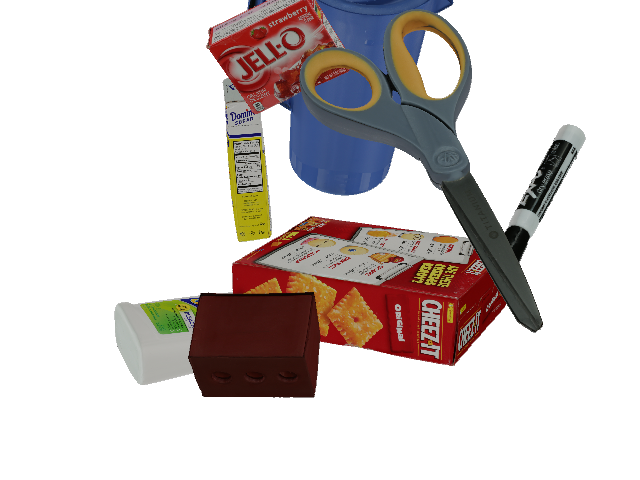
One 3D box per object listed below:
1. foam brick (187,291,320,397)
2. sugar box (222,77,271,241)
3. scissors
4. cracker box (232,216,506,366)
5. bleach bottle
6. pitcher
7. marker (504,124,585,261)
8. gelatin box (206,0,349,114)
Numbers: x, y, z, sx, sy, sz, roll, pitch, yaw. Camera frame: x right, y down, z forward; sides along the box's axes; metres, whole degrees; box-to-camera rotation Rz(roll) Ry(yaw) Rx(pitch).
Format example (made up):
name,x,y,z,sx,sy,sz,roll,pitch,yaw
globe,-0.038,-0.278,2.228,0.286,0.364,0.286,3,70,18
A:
name,x,y,z,sx,sy,sz,roll,pitch,yaw
foam brick,-0.041,0.069,0.703,0.078,0.051,0.053,-1,-40,8
sugar box,-0.087,-0.097,1.258,0.048,0.176,0.093,-8,26,-4
scissors,0.040,-0.038,0.501,0.096,0.201,0.016,-6,-39,4
cracker box,0.050,0.042,0.986,0.214,0.072,0.164,9,20,24
bleach bottle,-0.099,0.095,1.216,0.250,0.068,0.103,-11,33,-24
pitcher,0.020,-0.165,1.048,0.144,0.243,0.149,-33,58,-33
marker,0.144,-0.029,0.706,0.020,0.121,0.020,25,-28,15
gelatin box,-0.032,-0.147,0.829,0.089,0.030,0.073,-22,-51,17
